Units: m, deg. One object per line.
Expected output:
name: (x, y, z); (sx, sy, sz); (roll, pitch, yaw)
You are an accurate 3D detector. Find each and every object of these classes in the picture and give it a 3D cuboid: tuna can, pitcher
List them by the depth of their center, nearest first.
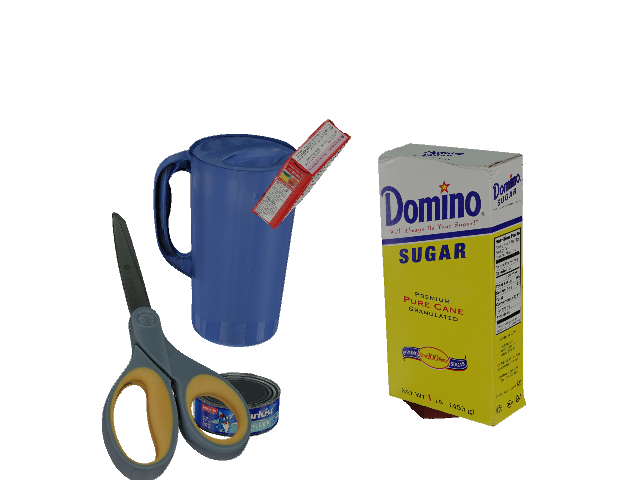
tuna can: (-0.082, 0.161, 1.046); (0.086, 0.034, 0.086); (3, 14, -1)
pitcher: (-0.107, 0.001, 1.283); (0.149, 0.243, 0.144); (19, 26, 29)

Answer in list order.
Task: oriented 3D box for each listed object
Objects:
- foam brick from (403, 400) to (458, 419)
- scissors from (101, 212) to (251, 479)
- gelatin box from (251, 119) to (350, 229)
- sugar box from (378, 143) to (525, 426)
foam brick: (0.103, 0.109, 0.925); (0.051, 0.078, 0.053); (-3, 16, -21)
scissors: (-0.090, 0.061, 0.663); (0.096, 0.201, 0.016); (11, -46, -14)
gelatin box: (-0.018, -0.061, 0.958); (0.073, 0.030, 0.089); (-51, 0, 39)
sugar box: (0.088, 0.027, 0.715); (0.094, 0.176, 0.048); (10, 23, 42)
